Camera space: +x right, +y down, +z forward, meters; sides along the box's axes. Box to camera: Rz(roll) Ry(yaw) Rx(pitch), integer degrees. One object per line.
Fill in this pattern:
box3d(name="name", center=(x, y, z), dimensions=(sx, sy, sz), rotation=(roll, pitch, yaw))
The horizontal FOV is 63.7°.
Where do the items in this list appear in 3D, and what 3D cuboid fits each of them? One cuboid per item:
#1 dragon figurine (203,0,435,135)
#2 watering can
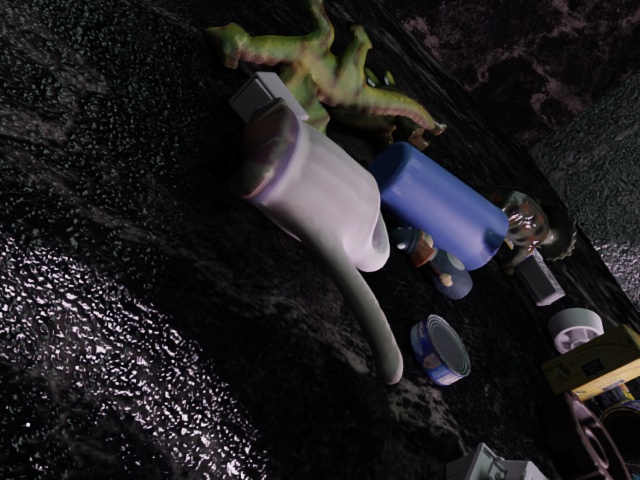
box3d(name="dragon figurine", center=(0.011, -0.226, 0.814), dimensions=(0.407, 0.120, 0.247), rotation=(33, 62, -16))
box3d(name="watering can", center=(0.002, -0.029, 0.569), dimensions=(0.222, 0.102, 0.356), rotation=(34, 31, -28))
